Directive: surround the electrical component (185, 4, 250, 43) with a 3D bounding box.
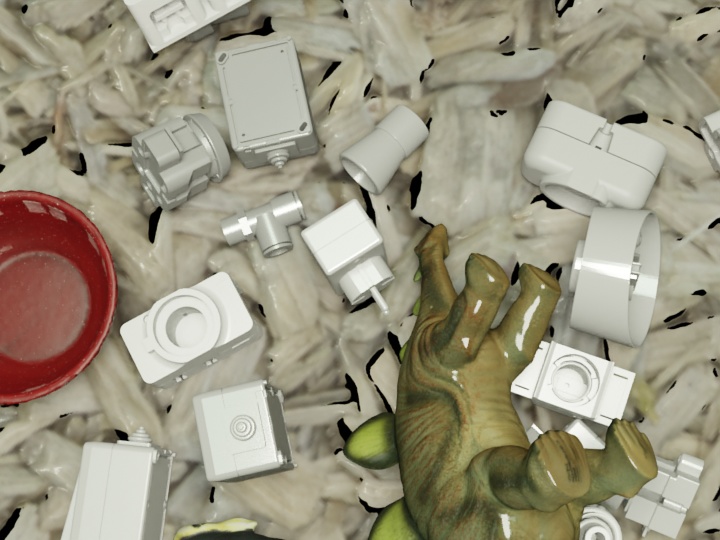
[{"bbox_3d":[-0.123,-0.213,0.863,0.055,0.045,0.045,-28,78,-2],"label":"electrical component"}]

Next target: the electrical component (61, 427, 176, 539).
[{"bbox_3d":[-0.174,0.161,0.780,0.061,0.061,0.096,5,78,5],"label":"electrical component"}]

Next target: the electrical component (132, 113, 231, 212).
[{"bbox_3d":[-0.137,-0.085,0.826,0.057,0.078,0.058,-30,77,-21],"label":"electrical component"}]

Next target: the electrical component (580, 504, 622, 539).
[{"bbox_3d":[0.162,0.187,0.750,0.048,0.062,0.048,-1,78,4],"label":"electrical component"}]

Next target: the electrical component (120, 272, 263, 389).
[{"bbox_3d":[-0.126,0.045,0.804,0.089,0.055,0.050,-29,78,-2],"label":"electrical component"}]

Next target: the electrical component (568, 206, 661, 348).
[{"bbox_3d":[0.185,0.003,0.771,0.064,0.099,0.099,11,79,12],"label":"electrical component"}]

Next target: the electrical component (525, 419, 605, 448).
[{"bbox_3d":[0.125,0.137,0.771,0.076,0.047,0.083,44,84,11],"label":"electrical component"}]

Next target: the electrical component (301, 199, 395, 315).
[{"bbox_3d":[0.000,0.000,0.790,0.047,0.083,0.075,-32,78,-3],"label":"electrical component"}]

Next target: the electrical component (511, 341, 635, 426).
[{"bbox_3d":[0.150,0.082,0.772,0.081,0.064,0.042,20,80,8],"label":"electrical component"}]

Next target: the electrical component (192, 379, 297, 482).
[{"bbox_3d":[-0.086,0.117,0.765,0.061,0.096,0.061,-13,78,1],"label":"electrical component"}]

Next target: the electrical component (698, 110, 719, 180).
[{"bbox_3d":[0.298,-0.089,0.801,0.057,0.058,0.078,-24,77,2],"label":"electrical component"}]

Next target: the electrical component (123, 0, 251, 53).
[{"bbox_3d":[-0.158,-0.273,0.841,0.105,0.060,0.186,-29,59,-2],"label":"electrical component"}]

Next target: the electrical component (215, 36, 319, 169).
[{"bbox_3d":[-0.069,-0.120,0.831,0.062,0.061,0.096,-13,78,1],"label":"electrical component"}]

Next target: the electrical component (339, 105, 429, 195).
[{"bbox_3d":[0.021,-0.095,0.831,0.044,0.044,0.065,42,79,11],"label":"electrical component"}]

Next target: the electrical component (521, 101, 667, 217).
[{"bbox_3d":[0.173,-0.078,0.809,0.095,0.053,0.059,25,81,9],"label":"electrical component"}]

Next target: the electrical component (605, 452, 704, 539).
[{"bbox_3d":[0.204,0.153,0.761,0.055,0.048,0.066,21,103,10],"label":"electrical component"}]
